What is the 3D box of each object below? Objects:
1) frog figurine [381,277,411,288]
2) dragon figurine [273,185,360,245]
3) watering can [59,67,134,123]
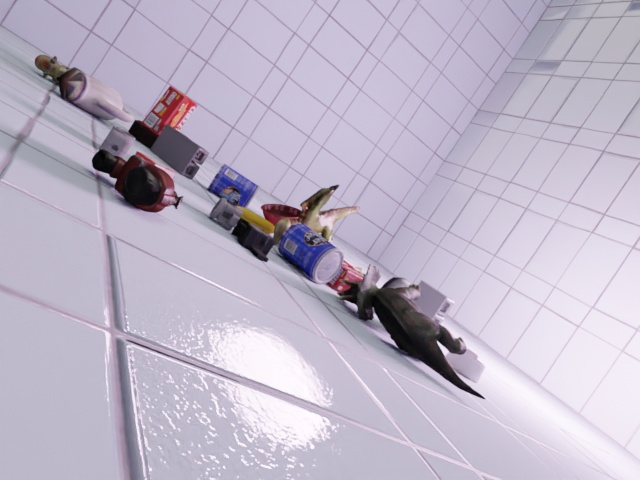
[{"bbox_3d":[0.238,0.190,1.481,0.161,0.120,0.139,44,39,19],"label":"frog figurine"},{"bbox_3d":[0.005,-0.079,1.570,0.123,0.416,0.237,49,-33,14],"label":"dragon figurine"},{"bbox_3d":[-0.732,-0.468,1.657,0.352,0.104,0.222,37,6,39],"label":"watering can"}]
